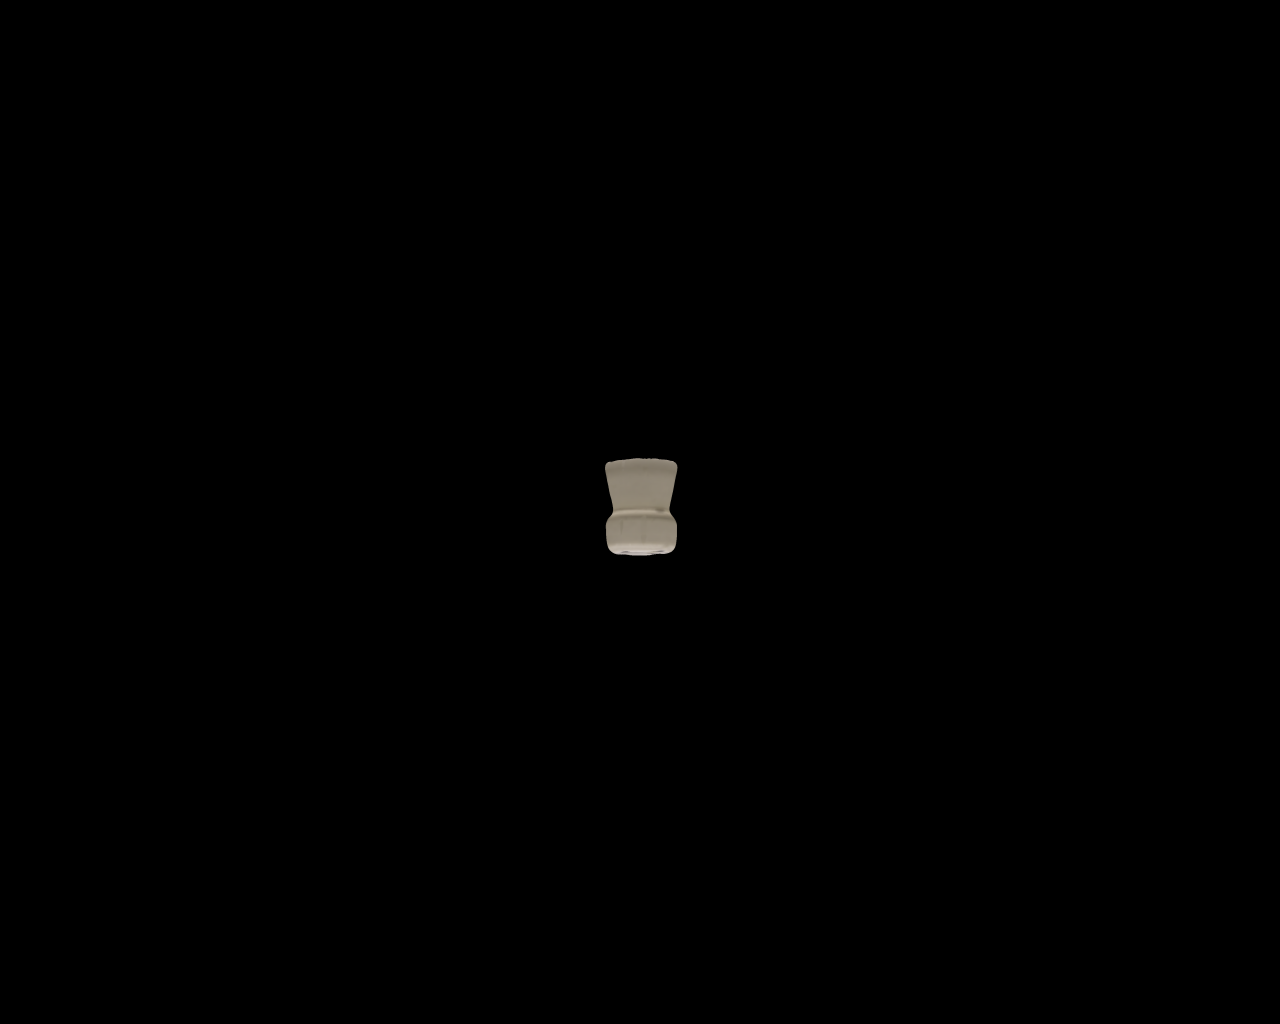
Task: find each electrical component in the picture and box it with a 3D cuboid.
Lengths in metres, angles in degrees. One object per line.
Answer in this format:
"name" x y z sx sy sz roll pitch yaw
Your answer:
"electrical component" 0.001 -0.003 0.650 0.045 0.055 0.045 0 -6 0
